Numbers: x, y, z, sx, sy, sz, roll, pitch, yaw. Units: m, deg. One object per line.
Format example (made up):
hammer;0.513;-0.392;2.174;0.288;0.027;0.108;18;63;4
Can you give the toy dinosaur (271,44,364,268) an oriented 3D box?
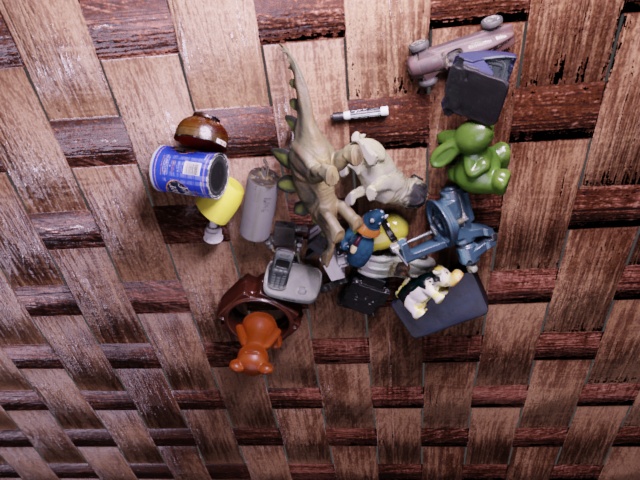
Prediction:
toy dinosaur;-0.015;-0.156;1.110;0.199;0.105;0.470;22;126;41

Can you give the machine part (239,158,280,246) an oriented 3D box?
machine part;-0.141;-0.080;1.255;0.079;0.079;0.243;12;130;-6

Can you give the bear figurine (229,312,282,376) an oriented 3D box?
bear figurine;-0.161;0.283;1.372;0.120;0.196;0.131;0;131;0

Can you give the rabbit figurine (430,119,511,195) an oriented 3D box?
rabbit figurine;0.316;-0.189;1.110;0.159;0.121;0.170;8;148;25

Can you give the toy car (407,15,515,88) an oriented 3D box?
toy car;0.265;-0.353;1.017;0.202;0.053;0.089;-12;125;15

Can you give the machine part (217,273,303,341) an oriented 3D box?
machine part;-0.165;0.199;1.484;0.201;0.087;0.201;34;125;-23

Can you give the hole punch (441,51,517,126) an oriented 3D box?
hole punch;0.298;-0.293;1.004;0.116;0.092;0.142;23;153;15

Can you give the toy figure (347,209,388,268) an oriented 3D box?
toy figure;0.103;-0.008;1.216;0.058;0.064;0.154;24;120;9

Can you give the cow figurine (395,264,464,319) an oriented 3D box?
cow figurine;0.269;0.111;1.323;0.098;0.068;0.167;48;112;10

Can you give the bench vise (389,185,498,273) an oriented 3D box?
bench vise;0.278;-0.003;1.244;0.241;0.129;0.223;-23;120;-7

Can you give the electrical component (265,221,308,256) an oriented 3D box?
electrical component;-0.085;-0.004;1.335;0.102;0.045;0.078;9;131;-4

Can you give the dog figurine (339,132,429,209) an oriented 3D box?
dog figurine;0.151;-0.150;1.185;0.190;0.121;0.172;-6;98;-35

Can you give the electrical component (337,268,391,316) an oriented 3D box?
electrical component;0.121;0.133;1.427;0.115;0.058;0.134;16;129;-12

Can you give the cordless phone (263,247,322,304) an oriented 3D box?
cordless phone;-0.061;0.077;1.347;0.147;0.089;0.184;12;143;-6

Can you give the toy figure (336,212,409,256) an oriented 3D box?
toy figure;0.125;-0.011;1.293;0.180;0.082;0.089;-10;129;15

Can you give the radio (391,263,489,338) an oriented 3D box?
radio;0.315;0.159;1.400;0.230;0.073;0.131;-26;103;25

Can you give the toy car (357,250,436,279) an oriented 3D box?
toy car;0.191;0.064;1.357;0.202;0.056;0.073;5;130;-8

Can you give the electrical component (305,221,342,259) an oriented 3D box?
electrical component;-0.003;-0.004;1.313;0.119;0.075;0.047;-32;120;31

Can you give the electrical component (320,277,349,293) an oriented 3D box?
electrical component;0.030;0.119;1.413;0.094;0.063;0.021;-22;91;44
